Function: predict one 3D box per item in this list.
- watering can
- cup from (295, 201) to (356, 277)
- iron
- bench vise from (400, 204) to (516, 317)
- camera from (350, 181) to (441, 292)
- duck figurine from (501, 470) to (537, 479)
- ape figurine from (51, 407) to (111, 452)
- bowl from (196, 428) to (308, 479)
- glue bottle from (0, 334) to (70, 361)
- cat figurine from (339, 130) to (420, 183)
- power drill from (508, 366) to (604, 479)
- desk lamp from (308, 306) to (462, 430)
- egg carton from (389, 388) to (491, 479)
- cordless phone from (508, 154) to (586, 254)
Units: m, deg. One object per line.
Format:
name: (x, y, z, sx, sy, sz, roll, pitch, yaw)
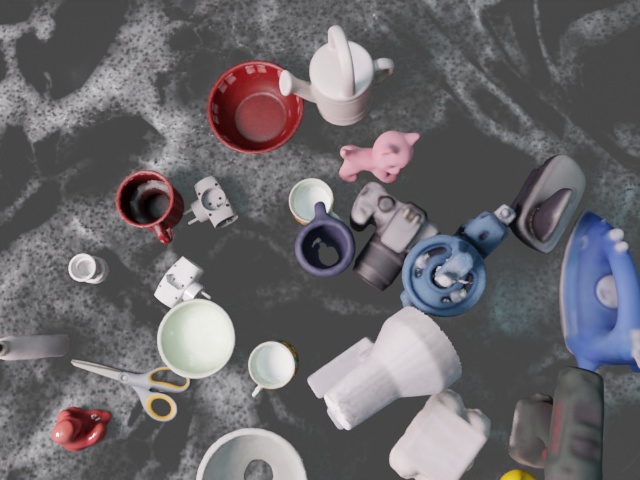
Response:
watering can: (0.027, -0.254, 0.888, 0.173, 0.194, 0.101, -34, 81, -2)
cup: (0.008, 0.003, 0.902, 0.091, 0.095, 0.118, -9, 81, 2)
iron: (0.429, 0.069, 0.843, 0.118, 0.141, 0.258, -4, 81, 3)
bench vise: (0.197, 0.018, 0.825, 0.121, 0.220, 0.207, 27, 84, 7)
camera: (0.098, -0.001, 0.894, 0.143, 0.101, 0.137, 34, 85, 8)
duck figurine: (0.307, 0.392, 0.831, 0.077, 0.086, 0.104, -26, 81, 0)
ape figurine: (-0.378, 0.293, 0.885, 0.077, 0.092, 0.076, 42, 86, 9)
bowl: (-0.097, 0.364, 0.866, 0.167, 0.075, 0.167, 0, 82, 4)
glue bottle: (-0.455, 0.163, 0.868, 0.078, 0.173, 0.037, -5, 81, 3)
cat figurine: (0.092, -0.136, 0.906, 0.127, 0.118, 0.067, -1, 81, 4)
power drill: (0.325, 0.287, 0.783, 0.075, 0.208, 0.230, 11, 82, 6)
desk lamp: (0.084, 0.193, 0.809, 0.203, 0.213, 0.118, -35, 81, -2)
egg carton: (0.181, 0.305, 0.860, 0.107, 0.069, 0.150, 36, 85, 8)
cordless phone: (0.353, -0.064, 0.845, 0.094, 0.185, 0.148, 27, 84, 7)
